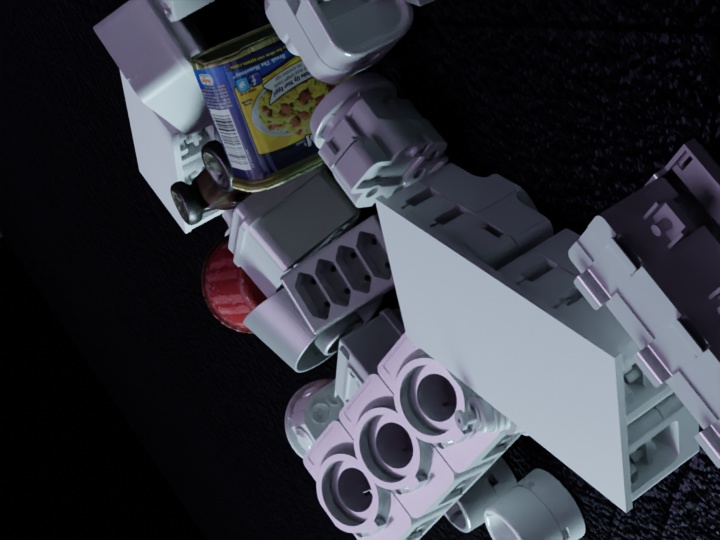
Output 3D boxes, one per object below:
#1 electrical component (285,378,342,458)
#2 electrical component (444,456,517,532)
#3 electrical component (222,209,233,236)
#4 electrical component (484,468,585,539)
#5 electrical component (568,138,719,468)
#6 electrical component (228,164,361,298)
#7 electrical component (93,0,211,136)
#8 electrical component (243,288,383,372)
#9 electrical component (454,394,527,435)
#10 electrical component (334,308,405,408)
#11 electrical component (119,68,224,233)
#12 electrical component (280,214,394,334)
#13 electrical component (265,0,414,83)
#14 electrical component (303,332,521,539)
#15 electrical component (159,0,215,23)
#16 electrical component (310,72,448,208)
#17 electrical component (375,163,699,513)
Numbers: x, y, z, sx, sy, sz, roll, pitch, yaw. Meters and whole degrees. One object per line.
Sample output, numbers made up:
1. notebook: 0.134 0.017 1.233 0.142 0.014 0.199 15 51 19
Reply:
1. electrical component: -0.025 0.138 0.986 0.080 0.080 0.051 60 154 0
2. electrical component: 0.084 0.163 0.806 0.055 0.047 0.055 48 157 28
3. electrical component: -0.104 -0.030 0.993 0.062 0.043 0.043 57 160 12
4. electrical component: 0.119 0.172 0.739 0.055 0.047 0.055 48 157 28
5. electrical component: 0.147 0.019 0.437 0.121 0.063 0.078 54 159 15
6. electrical component: -0.052 -0.030 0.804 0.057 0.078 0.113 49 164 5
7. electrical component: -0.147 -0.162 0.837 0.078 0.057 0.113 56 -176 11
8. electrical component: -0.033 0.031 0.831 0.064 0.099 0.099 47 157 15
9. electrical component: 0.093 0.078 0.634 0.040 0.078 0.040 166 90 -71
10. electrical component: 0.033 0.102 0.832 0.108 0.056 0.108 51 158 23
11. electrical component: -0.160 -0.118 0.976 0.089 0.062 0.150 51 158 23
12. electrical component: 0.000 0.000 0.758 0.047 0.083 0.076 58 -162 4
13. electrical component: -0.019 -0.157 0.601 0.095 0.054 0.059 60 160 -1
14. electrical component: 0.036 0.113 0.722 0.089 0.062 0.150 51 123 22
15. electrical component: -0.124 -0.226 0.754 0.061 0.061 0.096 55 168 12
16. electrical component: 0.008 -0.076 0.620 0.058 0.078 0.057 -48 69 32
17. electrical component: 0.094 0.026 0.575 0.186 0.060 0.105 37 150 46
